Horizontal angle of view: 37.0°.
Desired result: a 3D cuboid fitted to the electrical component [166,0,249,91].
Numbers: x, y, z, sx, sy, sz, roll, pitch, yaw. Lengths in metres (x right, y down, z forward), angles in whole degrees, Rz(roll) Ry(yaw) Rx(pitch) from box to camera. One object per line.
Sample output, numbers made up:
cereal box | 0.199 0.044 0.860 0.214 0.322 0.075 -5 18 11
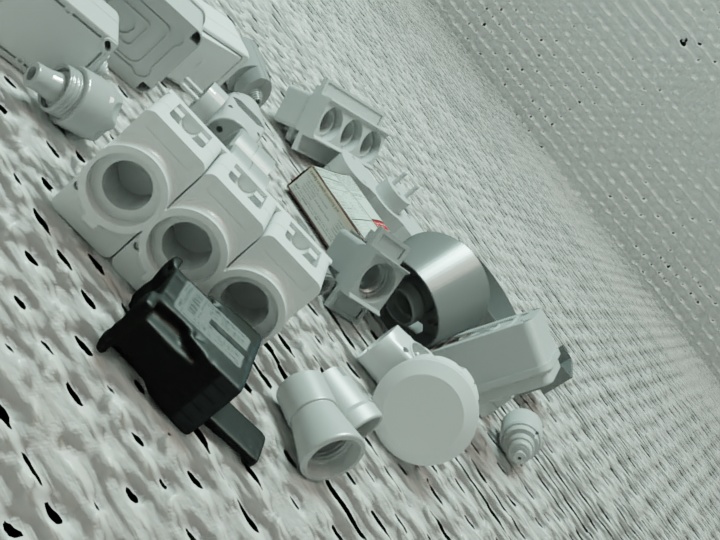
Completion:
electrical component | -0.146 -0.197 0.957 0.096 0.062 0.061 26 30 -53

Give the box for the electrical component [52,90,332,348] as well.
electrical component | -0.102 -0.022 0.667 0.150 0.089 0.061 47 18 -12

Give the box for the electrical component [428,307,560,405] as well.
electrical component | 0.115 0.081 0.949 0.057 0.113 0.078 70 18 -1

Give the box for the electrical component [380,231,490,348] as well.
electrical component | 0.058 0.019 0.957 0.064 0.099 0.099 -28 76 -33

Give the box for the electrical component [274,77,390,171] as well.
electrical component | -0.030 -0.151 1.135 0.063 0.078 0.121 27 4 32

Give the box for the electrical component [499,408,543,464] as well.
electrical component | 0.151 0.160 1.009 0.040 0.040 0.078 49 18 -5

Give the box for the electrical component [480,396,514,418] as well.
electrical component | 0.134 0.093 1.042 0.047 0.077 0.065 48 18 -10

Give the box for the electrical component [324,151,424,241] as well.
electrical component | 0.027 -0.072 1.112 0.138 0.074 0.052 46 18 -15

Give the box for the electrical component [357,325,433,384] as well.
electrical component | 0.042 0.084 0.888 0.077 0.044 0.079 51 17 0

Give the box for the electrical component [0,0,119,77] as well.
electrical component | -0.211 -0.169 0.741 0.096 0.062 0.061 39 21 -33

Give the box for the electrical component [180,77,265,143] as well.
electrical component | -0.123 -0.133 0.918 0.079 0.043 0.077 45 19 -17

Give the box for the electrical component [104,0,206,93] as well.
electrical component | -0.187 -0.209 0.855 0.113 0.078 0.057 40 23 -30

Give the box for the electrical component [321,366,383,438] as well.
electrical component | -0.013 0.095 0.740 0.046 0.040 0.040 52 17 20

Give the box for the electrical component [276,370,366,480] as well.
electrical component | -0.029 0.097 0.695 0.044 0.044 0.065 32 21 -46

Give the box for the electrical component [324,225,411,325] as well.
electrical component | 0.000 0.000 0.914 0.042 0.081 0.064 35 1 -41

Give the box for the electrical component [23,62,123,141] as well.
electrical component | -0.192 -0.115 0.712 0.062 0.043 0.043 29 28 -47

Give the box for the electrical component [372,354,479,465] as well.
electrical component | 0.051 0.104 0.815 0.080 0.080 0.051 52 12 3

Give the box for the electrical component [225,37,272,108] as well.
electrical component | -0.111 -0.188 1.057 0.043 0.043 0.081 33 25 -44

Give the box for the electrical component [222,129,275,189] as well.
electrical component | -0.089 -0.052 0.824 0.073 0.052 0.138 46 18 -16
